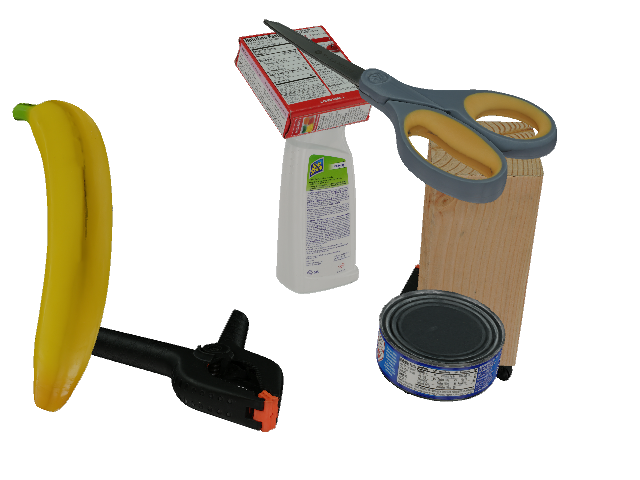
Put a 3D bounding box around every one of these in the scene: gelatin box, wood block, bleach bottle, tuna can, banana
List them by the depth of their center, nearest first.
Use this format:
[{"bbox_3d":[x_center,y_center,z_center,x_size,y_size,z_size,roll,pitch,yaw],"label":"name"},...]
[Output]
[{"bbox_3d":[-0.145,-0.005,0.612,0.037,0.198,0.070,8,-28,-35],"label":"banana"},{"bbox_3d":[0.081,0.071,0.729,0.086,0.034,0.086,3,32,-2],"label":"tuna can"},{"bbox_3d":[-0.013,-0.120,0.797,0.073,0.089,0.030,-15,-36,-27],"label":"gelatin box"},{"bbox_3d":[0.136,0.005,0.947,0.091,0.206,0.090,2,36,3],"label":"wood block"},{"bbox_3d":[0.002,-0.066,1.250,0.102,0.251,0.068,-13,29,-32],"label":"bleach bottle"}]

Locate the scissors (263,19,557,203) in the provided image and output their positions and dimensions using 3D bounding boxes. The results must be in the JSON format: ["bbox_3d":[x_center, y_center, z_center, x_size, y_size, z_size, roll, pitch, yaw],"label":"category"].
[{"bbox_3d":[0.052,-0.086,0.597,0.096,0.016,0.202,-16,44,-21],"label":"scissors"}]

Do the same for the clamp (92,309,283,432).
[{"bbox_3d":[-0.088,0.106,0.924,0.164,0.036,0.210,-9,21,-39],"label":"clamp"}]

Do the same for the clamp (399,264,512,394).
[{"bbox_3d":[0.139,0.095,1.157,0.120,0.171,0.039,4,-44,-6],"label":"clamp"}]
